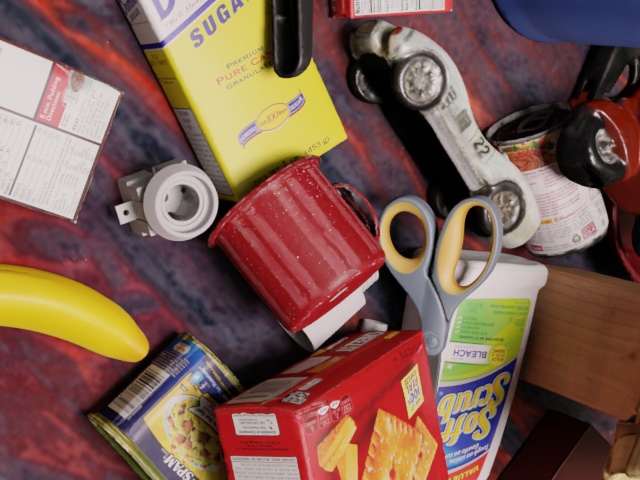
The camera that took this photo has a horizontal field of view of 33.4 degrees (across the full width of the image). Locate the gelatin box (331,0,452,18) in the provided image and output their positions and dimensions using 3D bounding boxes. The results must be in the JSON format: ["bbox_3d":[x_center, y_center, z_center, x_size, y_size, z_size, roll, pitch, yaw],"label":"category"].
[{"bbox_3d":[0.048,-0.193,0.743,0.089,0.073,0.030,-10,14,-27],"label":"gelatin box"}]

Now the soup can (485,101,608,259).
[{"bbox_3d":[0.175,-0.046,0.816,0.068,0.102,0.068,-20,21,8],"label":"soup can"}]

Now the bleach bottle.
[{"bbox_3d":[0.102,0.135,0.809,0.102,0.251,0.068,4,8,-27],"label":"bleach bottle"}]

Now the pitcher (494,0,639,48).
[{"bbox_3d":[0.223,-0.188,0.719,0.145,0.149,0.243,41,-6,-30],"label":"pitcher"}]

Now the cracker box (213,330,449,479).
[{"bbox_3d":[0.025,0.183,0.700,0.072,0.214,0.163,-7,8,34],"label":"cracker box"}]

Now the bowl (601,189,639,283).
[{"bbox_3d":[0.286,-0.033,0.887,0.161,0.162,0.055,0,8,-29],"label":"bowl"}]

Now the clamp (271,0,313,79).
[{"bbox_3d":[-0.019,-0.215,0.662,0.036,0.164,0.209,-3,42,41],"label":"clamp"}]

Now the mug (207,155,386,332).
[{"bbox_3d":[-0.005,0.001,0.697,0.117,0.081,0.093,-31,-11,-44],"label":"mug"}]

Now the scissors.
[{"bbox_3d":[0.065,0.056,0.754,0.096,0.202,0.016,26,17,18],"label":"scissors"}]

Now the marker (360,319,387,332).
[{"bbox_3d":[0.027,0.119,0.788,0.020,0.121,0.020,13,2,-1],"label":"marker"}]

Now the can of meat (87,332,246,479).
[{"bbox_3d":[-0.088,0.124,0.704,0.083,0.102,0.058,-44,27,-19],"label":"can of meat"}]

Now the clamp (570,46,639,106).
[{"bbox_3d":[0.280,-0.143,0.876,0.171,0.120,0.039,-42,19,-12],"label":"clamp"}]

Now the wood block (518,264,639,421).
[{"bbox_3d":[0.227,0.077,0.785,0.090,0.090,0.206,8,4,-29],"label":"wood block"}]

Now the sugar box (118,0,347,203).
[{"bbox_3d":[-0.059,-0.122,0.685,0.093,0.176,0.048,-34,24,-21],"label":"sugar box"}]

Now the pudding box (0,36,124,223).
[{"bbox_3d":[-0.184,-0.069,0.629,0.113,0.090,0.039,21,1,-28],"label":"pudding box"}]

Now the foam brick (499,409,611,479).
[{"bbox_3d":[0.197,0.188,0.876,0.053,0.078,0.051,48,-15,-26],"label":"foam brick"}]

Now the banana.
[{"bbox_3d":[-0.196,0.046,0.645,0.197,0.070,0.037,-1,26,-28],"label":"banana"}]
